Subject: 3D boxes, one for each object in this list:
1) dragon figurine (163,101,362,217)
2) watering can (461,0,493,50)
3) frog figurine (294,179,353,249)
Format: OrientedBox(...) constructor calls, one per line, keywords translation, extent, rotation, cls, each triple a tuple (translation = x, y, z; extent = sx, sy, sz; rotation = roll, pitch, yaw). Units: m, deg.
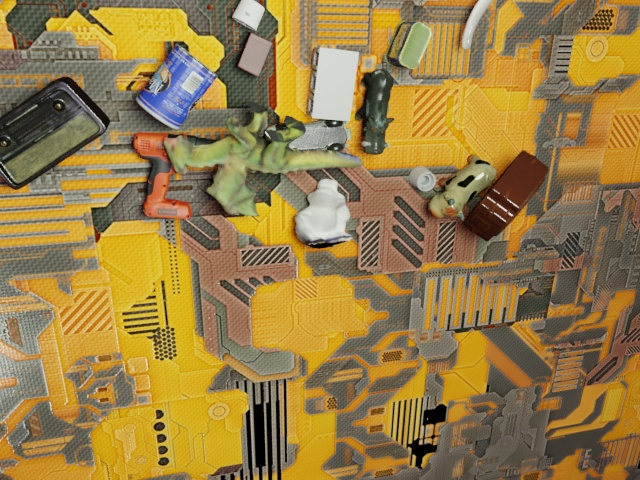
OrientedBox(translation=(-0.133, -0.152, 1.122), extent=(0.408, 0.125, 0.238), rotation=(21, 122, -21), cls="dragon figurine")
OrientedBox(translation=(0.385, -0.607, 1.121), extent=(0.225, 0.105, 0.342), rotation=(-13, 112, -10), cls="watering can")
OrientedBox(translation=(0.004, -0.063, 1.245), extent=(0.137, 0.121, 0.161), rotation=(-9, 77, -2), cls="frog figurine")
